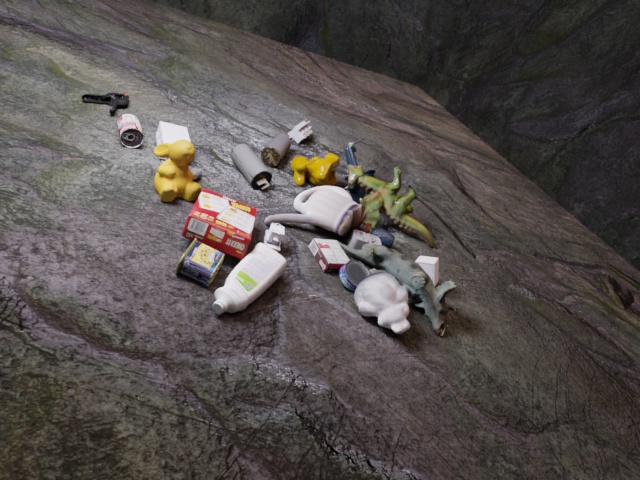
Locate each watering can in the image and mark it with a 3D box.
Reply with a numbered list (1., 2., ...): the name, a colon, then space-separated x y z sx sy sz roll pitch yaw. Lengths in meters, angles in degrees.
1. watering can: 0.005 -0.081 1.615 0.226 0.101 0.353 27 38 24

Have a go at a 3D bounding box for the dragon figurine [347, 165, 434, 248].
1. dragon figurine: 0.229 -0.100 1.794 0.245 0.121 0.410 -32 91 -24

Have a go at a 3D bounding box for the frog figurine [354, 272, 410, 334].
1. frog figurine: 0.166 0.168 1.344 0.137 0.120 0.163 -14 48 -4
